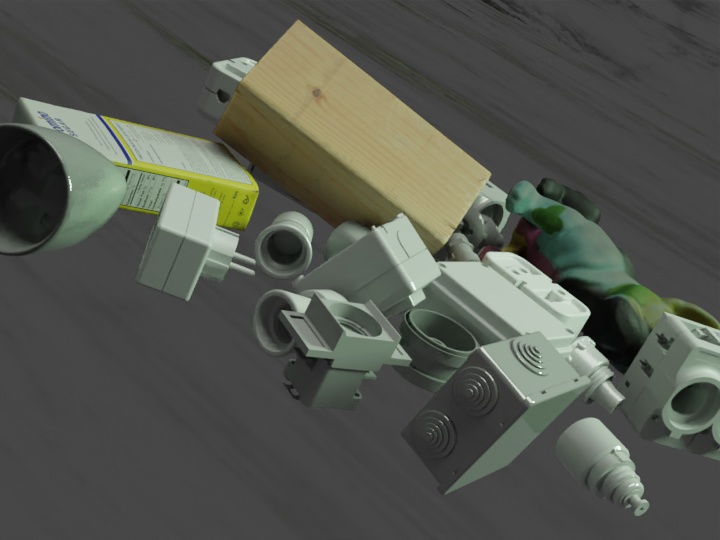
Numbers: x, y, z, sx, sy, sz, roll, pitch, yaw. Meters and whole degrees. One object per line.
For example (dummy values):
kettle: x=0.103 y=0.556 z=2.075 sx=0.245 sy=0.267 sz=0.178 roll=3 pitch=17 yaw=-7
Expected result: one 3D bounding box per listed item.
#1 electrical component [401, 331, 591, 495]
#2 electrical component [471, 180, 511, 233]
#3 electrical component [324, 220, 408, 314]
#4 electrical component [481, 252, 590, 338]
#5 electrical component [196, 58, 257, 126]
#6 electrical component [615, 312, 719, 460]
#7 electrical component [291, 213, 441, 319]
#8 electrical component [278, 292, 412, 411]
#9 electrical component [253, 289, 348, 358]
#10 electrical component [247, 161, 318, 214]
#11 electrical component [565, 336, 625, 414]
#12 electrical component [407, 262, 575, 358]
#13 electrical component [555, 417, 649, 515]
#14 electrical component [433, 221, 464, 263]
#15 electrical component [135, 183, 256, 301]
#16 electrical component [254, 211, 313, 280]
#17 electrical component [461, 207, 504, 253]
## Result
electrical component: x=0.083 y=0.086 z=0.670 sx=0.048 sy=0.099 sz=0.100 roll=50 pitch=29 yaw=21
electrical component: x=0.113 y=-0.063 z=1.113 sx=0.089 sy=0.050 sz=0.056 roll=1 pitch=32 yaw=-47
electrical component: x=0.000 y=0.000 z=0.849 sx=0.077 sy=0.043 sz=0.079 roll=37 pitch=33 yaw=31
electrical component: x=0.135 y=0.035 z=0.898 sx=0.054 sy=0.059 sz=0.095 roll=0 pitch=33 yaw=-49
electrical component: x=-0.122 y=-0.175 z=1.091 sx=0.054 sy=0.059 sz=0.095 roll=29 pitch=21 yaw=8
electrical component: x=0.298 y=0.105 z=0.878 sx=0.150 sy=0.089 sz=0.061 roll=17 pitch=23 yaw=-21
electrical component: x=0.002 y=0.013 z=0.773 sx=0.061 sy=0.096 sz=0.062 roll=57 pitch=26 yaw=2
electrical component: x=-0.014 y=0.054 z=0.679 sx=0.081 sy=0.063 sz=0.042 roll=10 pitch=26 yaw=-37
electrical component: x=-0.037 y=0.035 z=0.722 sx=0.055 sy=0.045 sz=0.045 roll=1 pitch=33 yaw=-49
electrical component: x=-0.047 y=-0.096 z=0.990 sx=0.096 sy=0.061 sz=0.061 roll=31 pitch=22 yaw=12
electrical component: x=0.183 y=0.087 z=0.855 sx=0.062 sy=0.048 sz=0.048 roll=46 pitch=28 yaw=26
electrical component: x=0.100 y=0.045 z=0.837 sx=0.078 sy=0.057 sz=0.113 roll=0 pitch=33 yaw=-49
electrical component: x=0.166 y=0.135 z=0.728 sx=0.040 sy=0.040 sz=0.078 roll=9 pitch=27 yaw=-37
electrical component: x=0.043 y=-0.054 z=1.014 sx=0.100 sy=0.048 sz=0.099 roll=18 pitch=23 yaw=-19
electrical component: x=-0.109 y=-0.014 z=0.752 sx=0.076 sy=0.047 sz=0.083 roll=21 pitch=22 yaw=-12
electrical component: x=-0.057 y=-0.022 z=0.841 sx=0.044 sy=0.044 sz=0.065 roll=25 pitch=17 yaw=-4
electrical component: x=0.117 y=-0.034 z=1.060 sx=0.062 sy=0.048 sz=0.048 roll=14 pitch=23 yaw=-45
